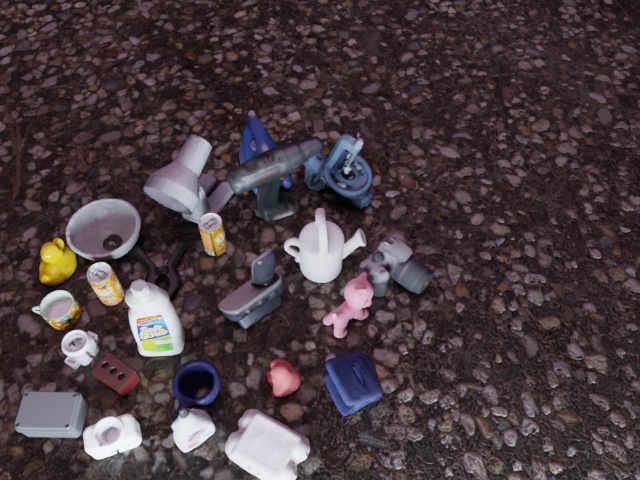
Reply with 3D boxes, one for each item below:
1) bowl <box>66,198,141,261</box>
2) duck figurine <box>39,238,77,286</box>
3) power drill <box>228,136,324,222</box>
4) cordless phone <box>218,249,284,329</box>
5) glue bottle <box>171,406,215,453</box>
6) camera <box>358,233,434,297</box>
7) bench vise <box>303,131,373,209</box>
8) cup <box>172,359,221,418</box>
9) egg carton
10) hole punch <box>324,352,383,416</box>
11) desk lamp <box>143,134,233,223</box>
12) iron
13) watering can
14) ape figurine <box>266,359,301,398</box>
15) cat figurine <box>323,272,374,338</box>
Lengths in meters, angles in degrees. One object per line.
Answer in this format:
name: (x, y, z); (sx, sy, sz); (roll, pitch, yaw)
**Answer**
bowl: (-0.495, -0.012, 1.334); (0.167, 0.075, 0.167); (1, 57, -1)
duck figurine: (-0.599, 0.044, 1.287); (0.077, 0.086, 0.104); (10, 57, 5)
power drill: (-0.100, -0.141, 1.351); (0.230, 0.208, 0.075); (-21, 59, -14)
cordless phone: (-0.148, 0.093, 1.210); (0.148, 0.185, 0.094); (-39, 65, -23)
glue bottle: (-0.239, 0.339, 1.053); (0.078, 0.173, 0.037); (-36, 64, -22)
camera: (0.176, 0.065, 1.289); (0.136, 0.101, 0.143); (36, 63, 20)
bench vise: (0.033, -0.180, 1.374); (0.207, 0.220, 0.121); (14, 57, 7)
cup: (-0.242, 0.305, 1.122); (0.091, 0.095, 0.118); (17, 58, 10)
egg carton: (-0.100, 0.395, 1.083); (0.150, 0.069, 0.107); (24, 59, 14)
hole punch: (0.068, 0.280, 1.151); (0.101, 0.091, 0.108); (-22, 60, -15)
desk lamp: (-0.301, -0.129, 1.334); (0.117, 0.213, 0.203); (21, 59, 12)
iron: (-0.154, -0.246, 1.458); (0.119, 0.141, 0.258); (-15, 58, -11)
watering can: (0.011, 0.003, 1.269); (0.173, 0.194, 0.100); (-20, 59, -14)
ape figurine: (-0.077, 0.274, 1.150); (0.076, 0.092, 0.078); (12, 57, 6)
cat figurine: (0.067, 0.134, 1.230); (0.128, 0.118, 0.067); (-39, 66, -24)
